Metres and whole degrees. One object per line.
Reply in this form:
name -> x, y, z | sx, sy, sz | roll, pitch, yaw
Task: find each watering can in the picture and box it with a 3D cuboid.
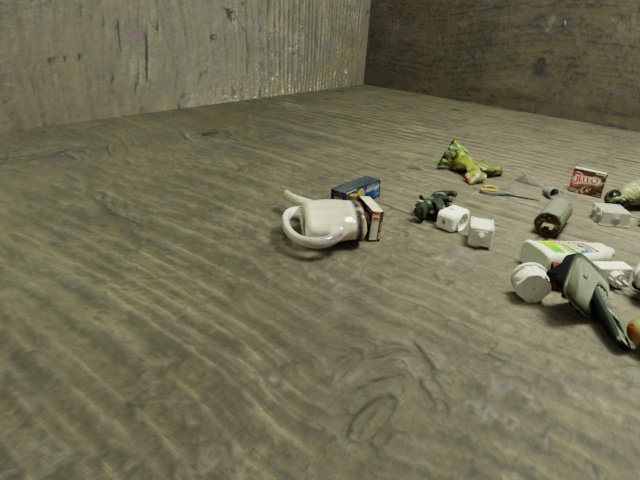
watering can -> 0.004, -0.070, 1.400 | 0.224, 0.102, 0.354 | -2, 27, -8

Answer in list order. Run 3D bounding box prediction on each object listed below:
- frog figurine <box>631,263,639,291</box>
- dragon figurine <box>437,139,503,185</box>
frog figurine -> 0.763, 0.105, 1.127 | 0.138, 0.121, 0.160 | 35, 22, 18
dragon figurine -> 0.611, -0.310, 2.061 | 0.244, 0.120, 0.417 | 28, 32, 10
